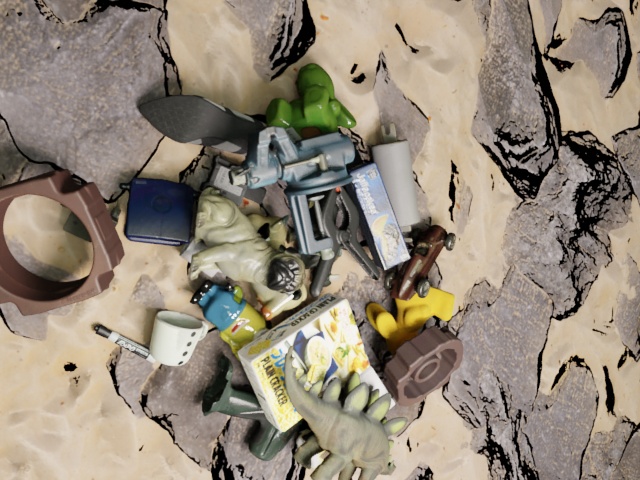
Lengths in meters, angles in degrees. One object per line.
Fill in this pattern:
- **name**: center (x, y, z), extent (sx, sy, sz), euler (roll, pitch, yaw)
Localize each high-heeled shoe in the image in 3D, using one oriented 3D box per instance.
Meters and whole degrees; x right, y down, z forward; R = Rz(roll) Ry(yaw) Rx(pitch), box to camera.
- **high-heeled shoe**: center (-0.185, -0.201, 0.967), extent (0.249, 0.145, 0.086), euler (20, 99, 6)

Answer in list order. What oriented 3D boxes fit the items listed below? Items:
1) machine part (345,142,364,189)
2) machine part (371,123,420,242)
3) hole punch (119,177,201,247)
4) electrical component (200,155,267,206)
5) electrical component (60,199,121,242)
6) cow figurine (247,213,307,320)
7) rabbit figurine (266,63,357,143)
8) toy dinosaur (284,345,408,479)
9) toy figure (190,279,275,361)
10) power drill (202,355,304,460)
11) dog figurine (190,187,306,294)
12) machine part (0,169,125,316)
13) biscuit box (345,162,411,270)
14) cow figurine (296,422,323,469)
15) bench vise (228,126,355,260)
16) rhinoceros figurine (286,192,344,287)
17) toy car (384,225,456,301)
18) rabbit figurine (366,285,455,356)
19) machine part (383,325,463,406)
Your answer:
- **machine part**: center (0.066, -0.125, 1.069), extent (0.084, 0.039, 0.138), euler (-17, 103, -8)
- **machine part**: center (0.152, -0.113, 1.084), extent (0.079, 0.079, 0.243), euler (-14, 102, -19)
- **hole punch**: center (-0.276, -0.048, 0.925), extent (0.142, 0.092, 0.115), euler (6, 90, -18)
- **electrical component**: center (-0.153, -0.099, 0.986), extent (0.119, 0.048, 0.075), euler (27, 87, -20)
- **electrical component**: center (-0.387, -0.042, 0.908), extent (0.102, 0.045, 0.078), euler (23, 116, -19)
- **cow figurine**: center (-0.089, 0.036, 0.985), extent (0.127, 0.085, 0.195), euler (-26, 79, -14)
- **rabbit figurine**: center (0.000, -0.246, 0.982), extent (0.159, 0.121, 0.170), euler (37, 46, -39)
- **toy dinosaur**: center (0.043, 0.343, 0.975), extent (0.198, 0.105, 0.470), euler (-55, 134, -11)
- **toy figure**: center (-0.153, 0.142, 0.996), extent (0.180, 0.089, 0.082), euler (43, 121, -11)
- **power drill**: center (-0.108, 0.295, 1.038), extent (0.207, 0.086, 0.232), euler (29, 86, -28)
- **dog figurine**: center (-0.117, 0.001, 0.910), extent (0.191, 0.121, 0.172), euler (5, 86, -13)
- **machine part**: center (-0.429, 0.002, 0.843), extent (0.201, 0.087, 0.200), euler (-17, 108, 0)
- **biscuit box**: center (0.107, -0.047, 1.032), extent (0.059, 0.063, 0.202), euler (-24, 100, -8)
- **cow figurine**: center (0.030, 0.379, 1.088), extent (0.167, 0.068, 0.098), euler (-20, 114, -31)
- **bench vise**: center (-0.032, -0.075, 0.891), extent (0.223, 0.129, 0.240), euler (-21, 106, -32)
- **rhinoceros figurine**: center (-0.002, -0.003, 1.045), extent (0.112, 0.073, 0.190), euler (1, 94, -32)
- **toy car**: center (0.200, 0.040, 1.078), extent (0.202, 0.089, 0.053), euler (-50, 138, -34)
- **rabbit figurine**: center (0.182, 0.168, 1.105), extent (0.162, 0.122, 0.173), euler (13, 96, -17)
- **machine part**: center (0.205, 0.248, 1.067), extent (0.179, 0.056, 0.179), euler (-21, 136, -22)
